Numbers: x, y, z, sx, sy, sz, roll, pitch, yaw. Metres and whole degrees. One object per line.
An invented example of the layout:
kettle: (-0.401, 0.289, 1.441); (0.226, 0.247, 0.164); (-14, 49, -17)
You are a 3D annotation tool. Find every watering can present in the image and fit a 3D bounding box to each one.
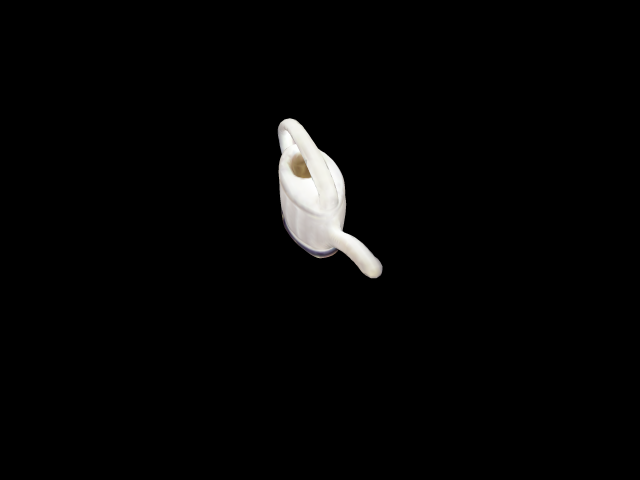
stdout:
watering can: (0.003, -0.043, 0.850); (0.104, 0.354, 0.219); (-20, -30, -12)
